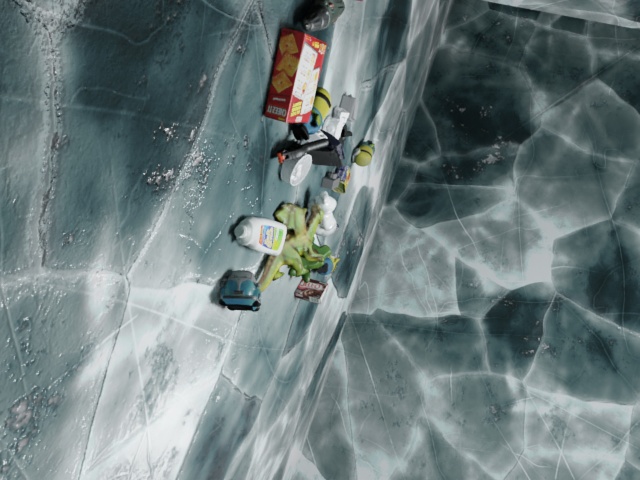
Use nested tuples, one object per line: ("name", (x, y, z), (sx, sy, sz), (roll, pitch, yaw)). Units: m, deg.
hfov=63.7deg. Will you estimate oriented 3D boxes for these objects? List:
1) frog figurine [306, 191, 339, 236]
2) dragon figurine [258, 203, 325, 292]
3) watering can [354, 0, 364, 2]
("frog figurine", (0.006, -0.091, 1.813), (0.123, 0.139, 0.156), (-25, -22, -12))
("dragon figurine", (-0.106, 0.002, 1.616), (0.122, 0.239, 0.416), (5, 24, 37))
("watering can", (0.146, -0.816, 1.551), (0.104, 0.226, 0.344), (24, -9, 2))
